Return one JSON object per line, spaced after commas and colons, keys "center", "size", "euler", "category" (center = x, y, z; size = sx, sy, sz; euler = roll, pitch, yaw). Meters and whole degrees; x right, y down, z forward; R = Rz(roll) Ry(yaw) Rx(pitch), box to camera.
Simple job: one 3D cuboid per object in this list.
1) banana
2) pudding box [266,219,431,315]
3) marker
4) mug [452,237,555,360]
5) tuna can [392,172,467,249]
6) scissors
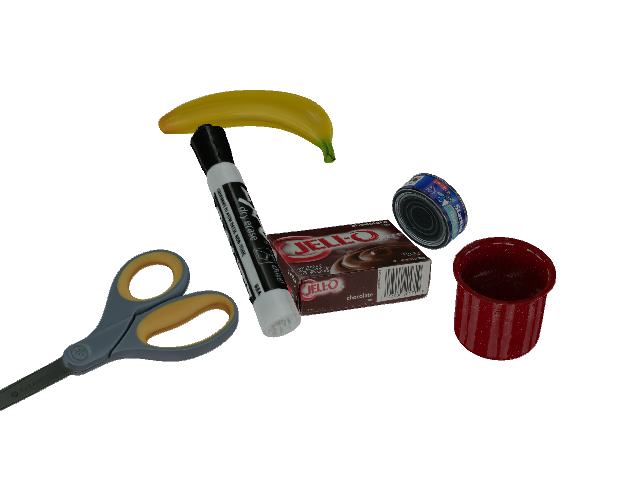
{"center": [-0.067, -0.124, 1.077], "size": [0.198, 0.037, 0.069], "euler": [10, 46, 22], "category": "banana"}
{"center": [0.021, 0.020, 0.865], "size": [0.113, 0.039, 0.090], "euler": [-5, 25, -19], "category": "pudding box"}
{"center": [-0.038, -0.009, 0.516], "size": [0.020, 0.121, 0.020], "euler": [-18, -30, -11], "category": "marker"}
{"center": [0.163, 0.049, 1.000], "size": [0.093, 0.081, 0.117], "euler": [-11, 41, -12], "category": "mug"}
{"center": [0.124, -0.033, 1.227], "size": [0.033, 0.086, 0.086], "euler": [-39, 23, -32], "category": "tuna can"}
{"center": [-0.153, 0.059, 0.686], "size": [0.201, 0.096, 0.016], "euler": [-14, -37, -20], "category": "scissors"}
